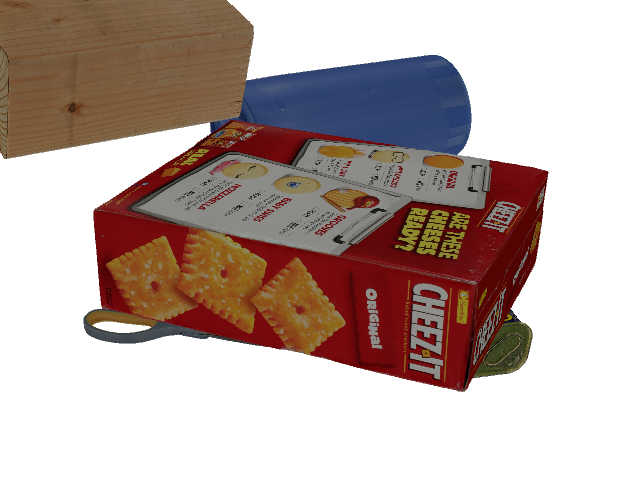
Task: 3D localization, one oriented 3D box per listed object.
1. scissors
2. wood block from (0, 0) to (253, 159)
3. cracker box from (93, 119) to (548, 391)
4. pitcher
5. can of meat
[{"bbox_3d":[-0.122,0.072,1.017,0.201,0.016,0.096,2,33,-6],"label":"scissors"},{"bbox_3d":[-0.167,-0.141,0.854,0.205,0.091,0.090,-15,45,-33],"label":"wood block"},{"bbox_3d":[0.005,0.000,0.611,0.214,0.072,0.164,11,27,20],"label":"cracker box"},{"bbox_3d":[0.026,-0.100,1.046,0.242,0.149,0.145,-15,27,-23],"label":"pitcher"},{"bbox_3d":[0.132,0.080,0.994,0.102,0.057,0.084,-5,32,-16],"label":"can of meat"}]
